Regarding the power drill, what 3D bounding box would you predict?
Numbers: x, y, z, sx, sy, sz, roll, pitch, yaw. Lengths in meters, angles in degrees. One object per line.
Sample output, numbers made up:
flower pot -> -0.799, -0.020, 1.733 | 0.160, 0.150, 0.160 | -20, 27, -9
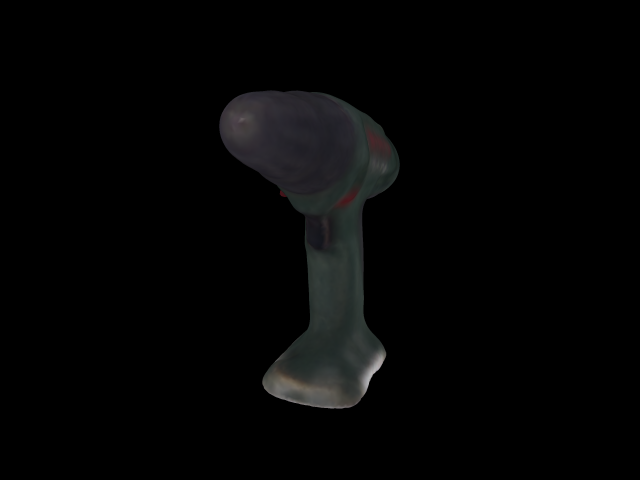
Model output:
power drill -> 0.004, 0.001, 0.400 | 0.075, 0.208, 0.230 | 6, 17, 19
